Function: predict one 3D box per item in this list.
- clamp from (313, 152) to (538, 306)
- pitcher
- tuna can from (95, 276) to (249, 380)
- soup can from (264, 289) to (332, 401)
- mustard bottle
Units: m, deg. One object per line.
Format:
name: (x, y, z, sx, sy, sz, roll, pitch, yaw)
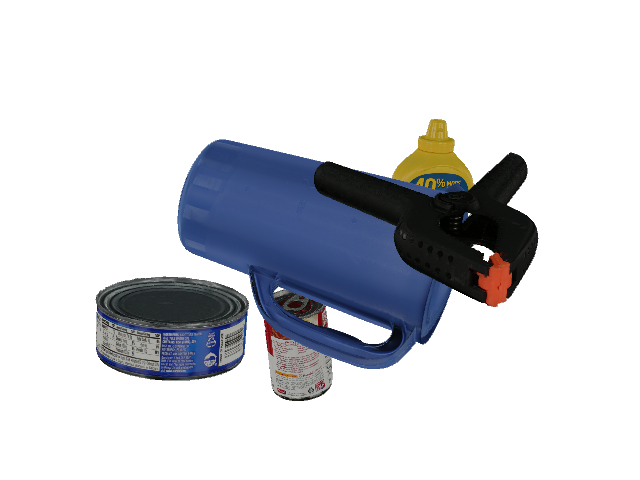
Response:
clamp: (0.081, -0.015, 0.734, 0.164, 0.036, 0.210, -2, 25, -2)
pitcher: (-0.001, 0.002, 0.930, 0.243, 0.145, 0.149, 17, 20, 15)
tuna can: (-0.084, 0.049, 0.605, 0.086, 0.034, 0.086, 4, 14, -1)
soup can: (-0.024, 0.111, 1.137, 0.068, 0.102, 0.068, -4, 24, 2)
mustard bottle: (0.126, -0.043, 1.220, 0.096, 0.192, 0.058, 0, 17, -12)
